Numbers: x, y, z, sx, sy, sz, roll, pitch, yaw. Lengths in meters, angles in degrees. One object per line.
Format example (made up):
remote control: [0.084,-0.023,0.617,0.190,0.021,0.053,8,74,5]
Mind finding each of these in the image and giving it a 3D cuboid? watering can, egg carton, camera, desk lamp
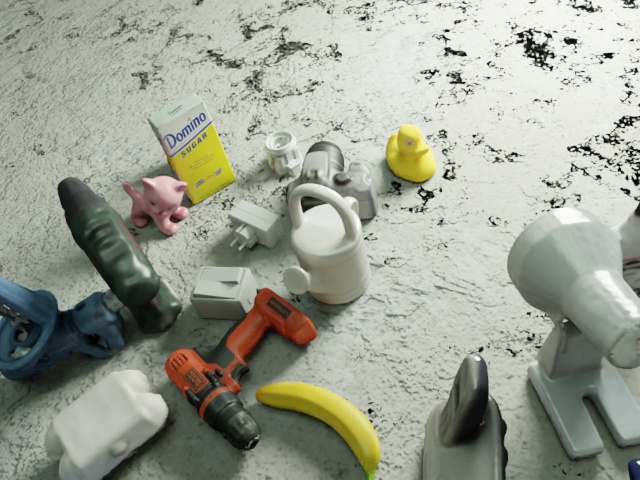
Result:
watering can: [0.009,0.003,0.792,0.100,0.194,0.173,-3,50,11]
egg carton: [-0.275,0.244,0.742,0.150,0.069,0.107,-40,53,-19]
camera: [0.019,-0.107,0.944,0.143,0.101,0.137,-4,50,10]
desk lamp: [0.294,0.099,0.630,0.118,0.214,0.203,-16,49,1]

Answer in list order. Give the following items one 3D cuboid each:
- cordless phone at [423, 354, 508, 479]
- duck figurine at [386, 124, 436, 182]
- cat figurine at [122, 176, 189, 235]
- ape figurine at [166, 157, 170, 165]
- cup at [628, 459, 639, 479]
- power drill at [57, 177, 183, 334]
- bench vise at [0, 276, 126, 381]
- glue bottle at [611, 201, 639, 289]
cordless phone: [0.149,0.212,0.590,0.094,0.185,0.147,-3,50,12]
duck figurine: [0.150,-0.158,0.965,0.077,0.086,0.104,-30,50,-12]
cat figurine: [-0.280,-0.072,0.975,0.127,0.118,0.067,12,55,23]
ape figurine: [-0.258,-0.176,1.074,0.076,0.092,0.078,-7,50,8]
cup: [0.314,0.282,0.551,0.091,0.095,0.117,-7,50,8]
power drill: [-0.285,0.034,0.827,0.076,0.209,0.228,-36,52,-17]
bench vise: [-0.386,0.094,0.794,0.208,0.220,0.121,-34,51,-15]
glue bottle: [0.385,0.005,0.714,0.078,0.173,0.037,-15,49,1]
